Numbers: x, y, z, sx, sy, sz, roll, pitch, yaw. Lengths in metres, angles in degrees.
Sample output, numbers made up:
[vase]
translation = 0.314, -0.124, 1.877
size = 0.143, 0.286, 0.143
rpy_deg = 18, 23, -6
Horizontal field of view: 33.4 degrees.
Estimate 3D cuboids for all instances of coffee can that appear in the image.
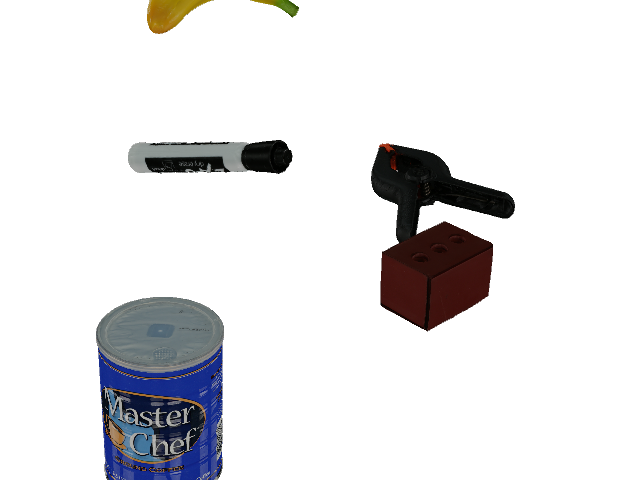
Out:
[coffee can]
translation = -0.132, 0.132, 0.891
size = 0.103, 0.140, 0.103
rpy_deg = 2, 28, -1

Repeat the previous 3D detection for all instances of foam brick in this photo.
[foam brick]
translation = 0.092, 0.027, 0.848
size = 0.078, 0.051, 0.053
rpy_deg = -25, 38, -37

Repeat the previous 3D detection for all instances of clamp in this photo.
[clamp]
translation = 0.111, -0.052, 1.050
size = 0.120, 0.039, 0.171
rpy_deg = -7, 35, -13

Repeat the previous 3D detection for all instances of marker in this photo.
[marker]
translation = -0.066, -0.049, 0.631
size = 0.121, 0.020, 0.020
rpy_deg = 3, 2, 38

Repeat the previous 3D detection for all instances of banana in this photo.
[banana]
translation = -0.100, -0.234, 1.004
size = 0.197, 0.070, 0.037
rpy_deg = -22, -28, -46
